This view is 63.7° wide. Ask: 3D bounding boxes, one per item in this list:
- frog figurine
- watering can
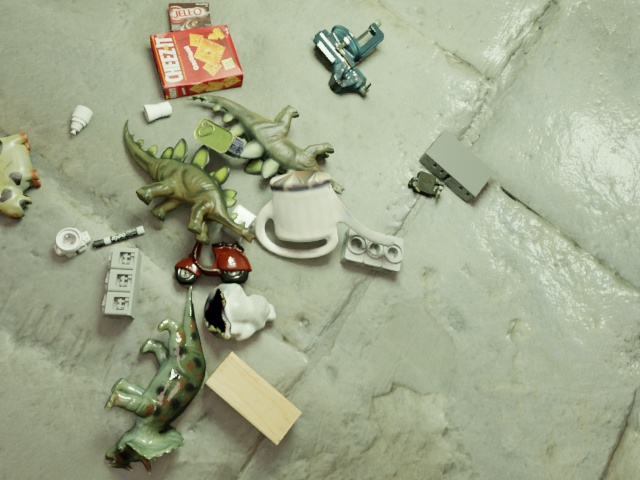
[{"bbox_3d":[-0.190,0.168,1.226,0.160,0.121,0.139,-3,62,-51],"label":"frog figurine"},{"bbox_3d":[0.004,-0.064,1.274,0.347,0.105,0.221,-4,108,7],"label":"watering can"}]
